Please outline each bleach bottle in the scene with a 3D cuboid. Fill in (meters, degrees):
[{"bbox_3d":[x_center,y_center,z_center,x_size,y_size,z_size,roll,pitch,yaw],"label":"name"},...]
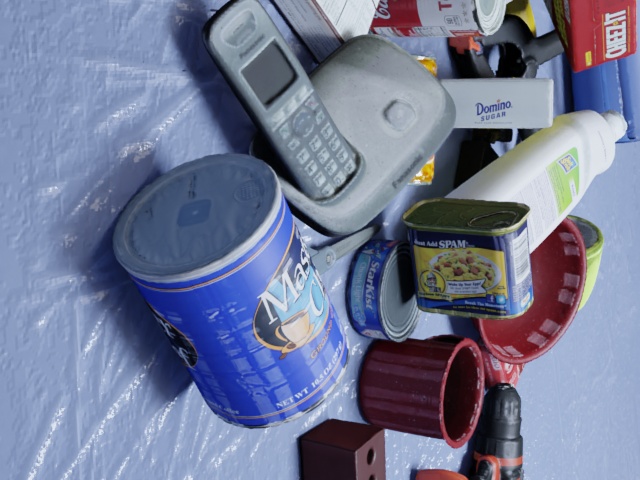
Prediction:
[{"bbox_3d":[0.198,-0.041,1.003,0.250,0.068,0.102,-36,128,-21],"label":"bleach bottle"}]

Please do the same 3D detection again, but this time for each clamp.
[{"bbox_3d":[0.206,-0.179,1.078,0.209,0.036,0.164,23,88,-46],"label":"clamp"}]

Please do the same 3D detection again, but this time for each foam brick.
[{"bbox_3d":[0.019,0.188,0.843,0.052,0.051,0.078,-22,112,-57],"label":"foam brick"}]

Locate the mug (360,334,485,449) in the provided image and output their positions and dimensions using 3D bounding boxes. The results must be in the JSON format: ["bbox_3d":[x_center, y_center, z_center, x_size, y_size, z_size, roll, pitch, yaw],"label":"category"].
[{"bbox_3d":[0.092,0.120,0.926,0.117,0.082,0.093,-52,136,-43],"label":"mug"}]

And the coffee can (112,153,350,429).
[{"bbox_3d":[-0.050,0.033,0.653,0.102,0.103,0.140,-60,141,-36],"label":"coffee can"}]

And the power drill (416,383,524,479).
[{"bbox_3d":[0.156,0.247,1.077,0.187,0.057,0.184,-6,100,-59],"label":"power drill"}]

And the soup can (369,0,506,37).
[{"bbox_3d":[0.091,-0.198,0.861,0.068,0.102,0.068,-17,110,-57],"label":"soup can"}]

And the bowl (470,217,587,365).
[{"bbox_3d":[0.202,0.044,1.097,0.161,0.055,0.162,-13,111,-35],"label":"bowl"}]

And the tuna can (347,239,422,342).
[{"bbox_3d":[0.057,0.042,0.903,0.086,0.034,0.086,-13,105,-58],"label":"tuna can"}]

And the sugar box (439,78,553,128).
[{"bbox_3d":[0.154,-0.119,0.934,0.176,0.093,0.048,-42,132,-75],"label":"sugar box"}]

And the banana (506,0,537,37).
[{"bbox_3d":[0.193,-0.227,1.092,0.069,0.037,0.197,-59,141,-36],"label":"banana"}]

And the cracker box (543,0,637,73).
[{"bbox_3d":[0.239,-0.296,1.020,0.164,0.072,0.214,65,11,-53],"label":"cracker box"}]

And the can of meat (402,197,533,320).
[{"bbox_3d":[0.123,0.015,0.877,0.057,0.102,0.084,-39,126,-51],"label":"can of meat"}]

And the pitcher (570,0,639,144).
[{"bbox_3d":[0.359,-0.242,1.285,0.144,0.149,0.243,-20,113,-16],"label":"pitcher"}]

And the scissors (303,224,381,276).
[{"bbox_3d":[-0.005,0.001,0.810,0.201,0.016,0.096,-47,133,-47],"label":"scissors"}]

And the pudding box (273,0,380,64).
[{"bbox_3d":[0.004,-0.194,0.777,0.113,0.039,0.090,46,57,-49],"label":"pudding box"}]

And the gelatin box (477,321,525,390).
[{"bbox_3d":[0.204,0.114,1.165,0.089,0.030,0.073,-57,139,-39],"label":"gelatin box"}]
